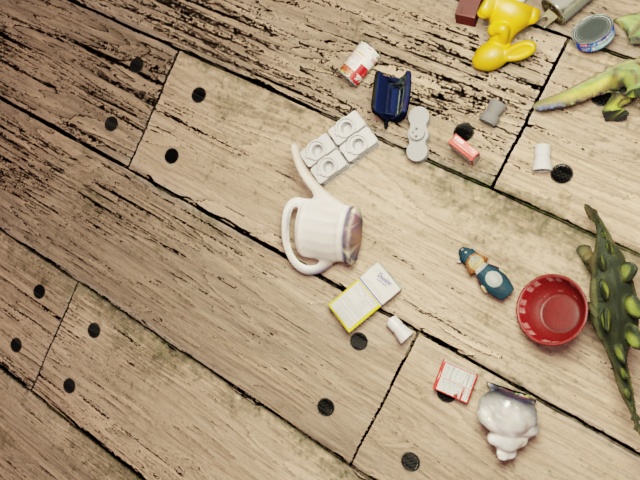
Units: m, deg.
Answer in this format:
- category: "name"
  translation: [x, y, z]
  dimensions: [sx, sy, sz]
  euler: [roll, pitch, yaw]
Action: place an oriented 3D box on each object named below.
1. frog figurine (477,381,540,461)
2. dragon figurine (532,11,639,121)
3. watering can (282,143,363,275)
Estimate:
- category: "frog figurine"
  translation: [0.425, 0.423, 1.177]
  dimensions: [0.137, 0.122, 0.161]
  euler: [16, 81, -2]
- category: "dragon figurine"
  translation: [0.705, -0.402, 1.153]
  dimensions: [0.410, 0.120, 0.246]
  euler: [5, 72, 25]
- category: "watering can"
  translation: [0.004, -0.067, 1.327]
  dimensions: [0.225, 0.105, 0.343]
  euler: [9, 107, 19]
